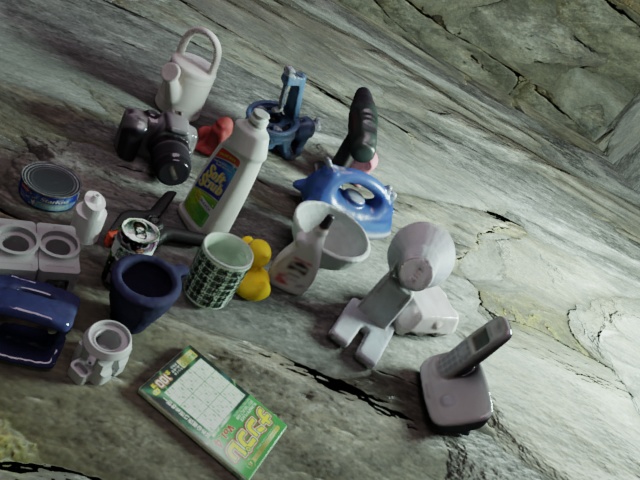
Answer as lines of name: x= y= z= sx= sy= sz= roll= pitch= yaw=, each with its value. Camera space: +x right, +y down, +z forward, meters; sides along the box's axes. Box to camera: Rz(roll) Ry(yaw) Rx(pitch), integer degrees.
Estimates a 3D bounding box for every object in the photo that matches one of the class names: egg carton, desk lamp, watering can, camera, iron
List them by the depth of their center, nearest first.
desk lamp: x=0.137 y=0.083 z=0.988 sx=0.118 sy=0.213 sz=0.203 roll=36 pitch=32 yaw=4
camera: x=-0.289 y=-0.175 z=1.051 sx=0.144 sy=0.100 sz=0.136 roll=11 pitch=39 yaw=-32
egg carton: x=0.194 y=0.137 z=1.102 sx=0.151 sy=0.069 sz=0.107 roll=8 pitch=41 yaw=-34
watering can: x=-0.273 y=-0.354 z=1.213 sx=0.101 sy=0.194 sz=0.173 roll=24 pitch=34 yaw=-15
iron: x=0.079 y=-0.090 z=1.228 sx=0.259 sy=0.141 sz=0.118 roll=15 pitch=37 yaw=-28

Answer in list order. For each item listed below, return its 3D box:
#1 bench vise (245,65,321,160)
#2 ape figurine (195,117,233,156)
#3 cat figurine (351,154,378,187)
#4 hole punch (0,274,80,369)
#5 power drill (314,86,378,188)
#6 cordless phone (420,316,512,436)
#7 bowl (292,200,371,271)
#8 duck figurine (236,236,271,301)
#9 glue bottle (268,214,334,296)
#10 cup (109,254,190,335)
bench vise: x=-0.076 y=-0.291 z=1.281 sx=0.121 sy=0.219 sz=0.208 roll=43 pitch=34 yaw=14
ape figurine: x=-0.210 y=-0.215 z=1.183 sx=0.076 sy=0.092 sz=0.077 roll=-9 pitch=52 yaw=-47
cat figurine: x=0.110 y=-0.197 z=1.417 sx=0.067 sy=0.117 sz=0.128 roll=33 pitch=32 yaw=-1
hole punch: x=-0.346 y=0.082 z=0.677 sx=0.109 sy=0.091 sz=0.101 roll=20 pitch=35 yaw=-21
power drill: x=0.066 y=-0.226 z=1.332 sx=0.076 sy=0.208 sz=0.229 roll=20 pitch=35 yaw=-21
cordless phone: x=0.251 y=0.219 z=0.938 sx=0.094 sy=0.185 sz=0.147 roll=21 pitch=35 yaw=-20
bowl: x=0.010 y=0.004 z=1.108 sx=0.168 sy=0.074 sz=0.167 roll=23 pitch=34 yaw=-17
duck figurine: x=-0.109 y=0.041 z=0.944 sx=0.078 sy=0.086 sz=0.104 roll=-3 pitch=48 yaw=-43
glue bottle: x=-0.023 y=0.020 z=0.967 sx=0.078 sy=0.173 sz=0.037 roll=23 pitch=34 yaw=-17
cup: x=-0.236 y=0.077 z=0.777 sx=0.091 sy=0.095 sz=0.118 roll=45 pitch=34 yaw=17
